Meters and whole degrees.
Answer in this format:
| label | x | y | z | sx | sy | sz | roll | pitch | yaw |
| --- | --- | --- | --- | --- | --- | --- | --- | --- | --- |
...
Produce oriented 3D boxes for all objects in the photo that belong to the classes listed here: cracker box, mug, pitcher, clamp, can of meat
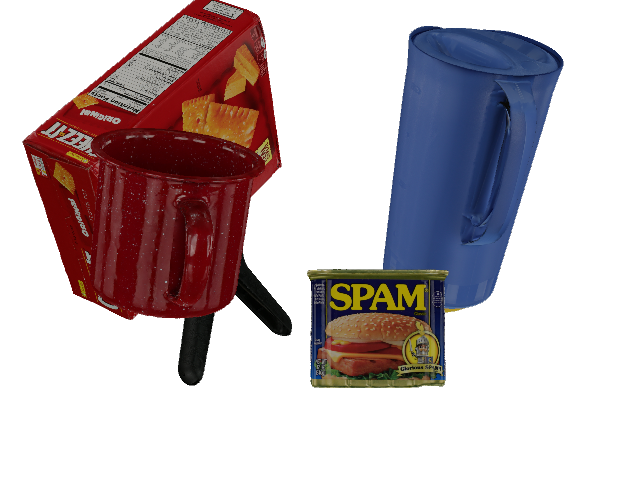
| label | x | y | z | sx | sy | sz | roll | pitch | yaw |
| --- | --- | --- | --- | --- | --- | --- | --- | --- | --- |
| cracker box | -0.121 | -0.067 | 0.850 | 0.072 | 0.164 | 0.213 | 22 | 51 | 25 |
| mug | -0.077 | -0.005 | 0.569 | 0.093 | 0.081 | 0.117 | 1 | 21 | -23 |
| pitcher | 0.128 | -0.059 | 0.953 | 0.145 | 0.243 | 0.149 | 21 | 30 | 24 |
| clamp | -0.096 | 0.022 | 1.042 | 0.036 | 0.210 | 0.164 | -11 | 0 | 34 |
| can of meat | 0.041 | 0.064 | 0.773 | 0.102 | 0.084 | 0.057 | 0 | -5 | -1 |

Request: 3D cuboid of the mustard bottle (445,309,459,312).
| label | x | y | z | sx | sy | sz | roll | pitch | yaw |
| --- | --- | --- | --- | --- | --- | --- | --- | --- | --- |
| mustard bottle | 0.130 | -0.018 | 1.160 | 0.096 | 0.192 | 0.058 | -3 | 19 | -19 |
